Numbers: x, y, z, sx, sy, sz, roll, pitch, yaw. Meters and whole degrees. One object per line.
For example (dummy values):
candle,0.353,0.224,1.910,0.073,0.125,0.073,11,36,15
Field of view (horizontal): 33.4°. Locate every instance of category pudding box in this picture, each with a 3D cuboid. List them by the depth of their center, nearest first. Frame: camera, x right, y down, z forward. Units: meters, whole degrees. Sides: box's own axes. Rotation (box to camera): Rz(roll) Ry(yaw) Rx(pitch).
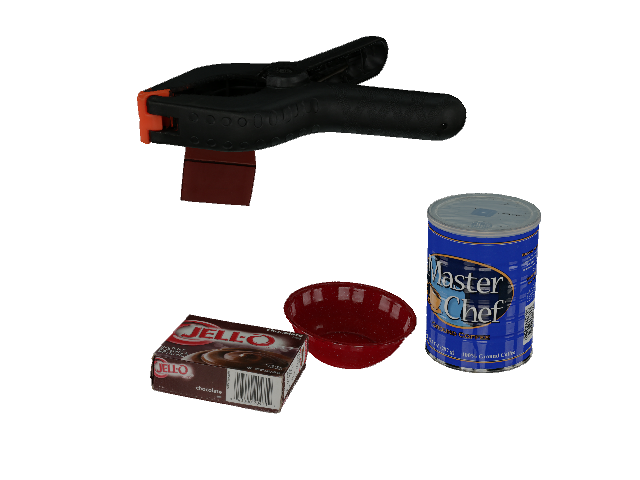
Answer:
pudding box,-0.074,0.102,0.897,0.113,0.039,0.090,11,20,10

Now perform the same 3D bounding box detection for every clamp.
clamp,-0.016,-0.083,0.595,0.171,0.039,0.120,-3,24,-11

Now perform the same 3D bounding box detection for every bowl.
bowl,0.034,0.110,1.299,0.162,0.055,0.162,4,24,-2

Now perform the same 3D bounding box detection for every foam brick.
foam brick,-0.112,-0.074,1.166,0.078,0.051,0.053,5,29,-6

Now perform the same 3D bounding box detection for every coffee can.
coffee can,0.150,0.038,0.994,0.103,0.140,0.103,-1,21,0
